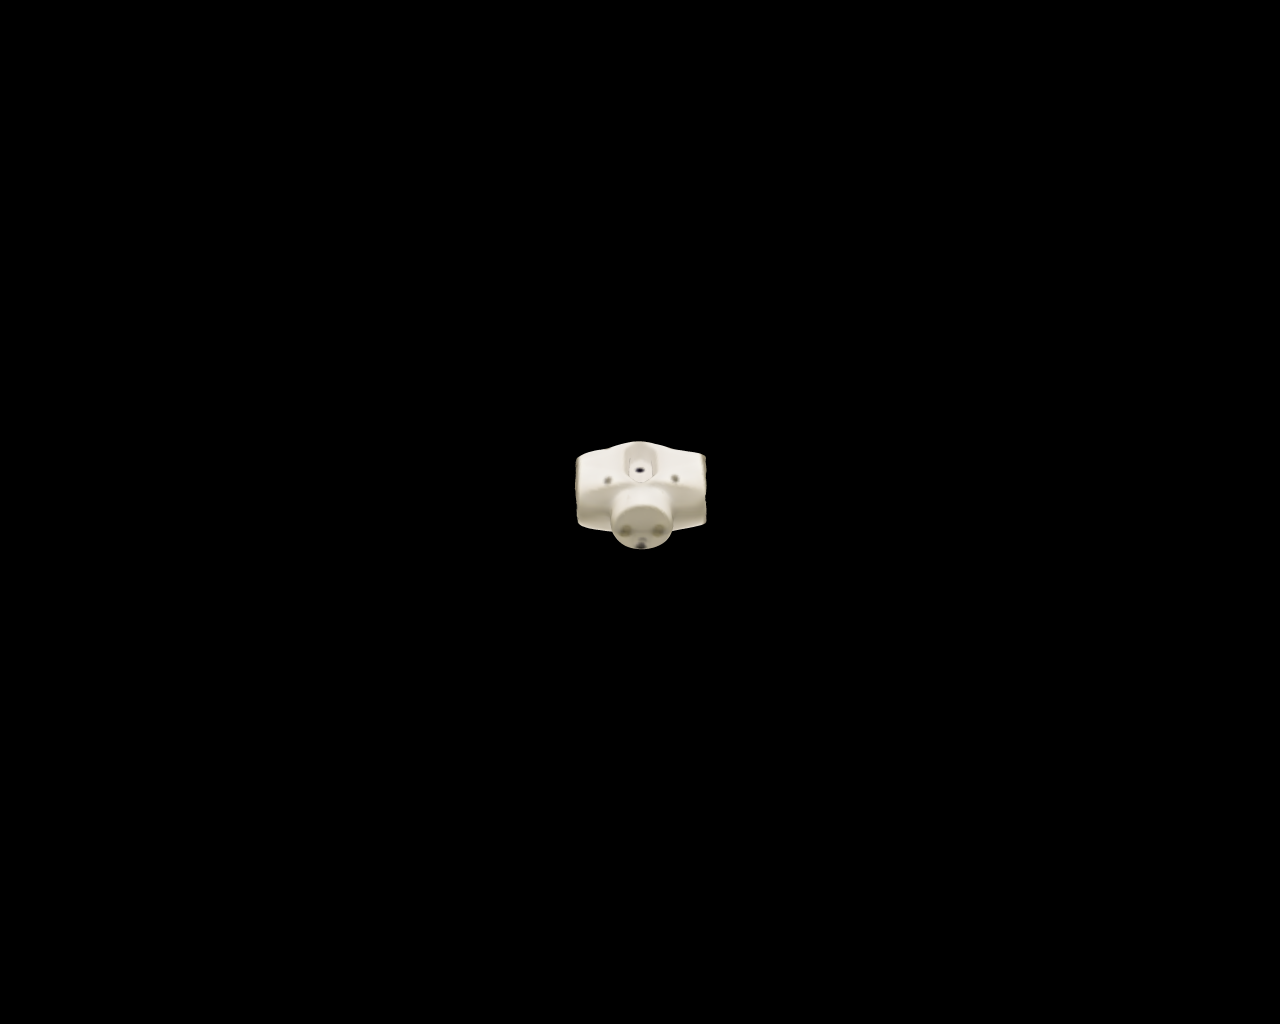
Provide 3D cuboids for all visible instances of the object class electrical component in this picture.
[{"bbox_3d":[0.001,-0.003,0.650,0.077,0.043,0.079,0,39,0],"label":"electrical component"}]
